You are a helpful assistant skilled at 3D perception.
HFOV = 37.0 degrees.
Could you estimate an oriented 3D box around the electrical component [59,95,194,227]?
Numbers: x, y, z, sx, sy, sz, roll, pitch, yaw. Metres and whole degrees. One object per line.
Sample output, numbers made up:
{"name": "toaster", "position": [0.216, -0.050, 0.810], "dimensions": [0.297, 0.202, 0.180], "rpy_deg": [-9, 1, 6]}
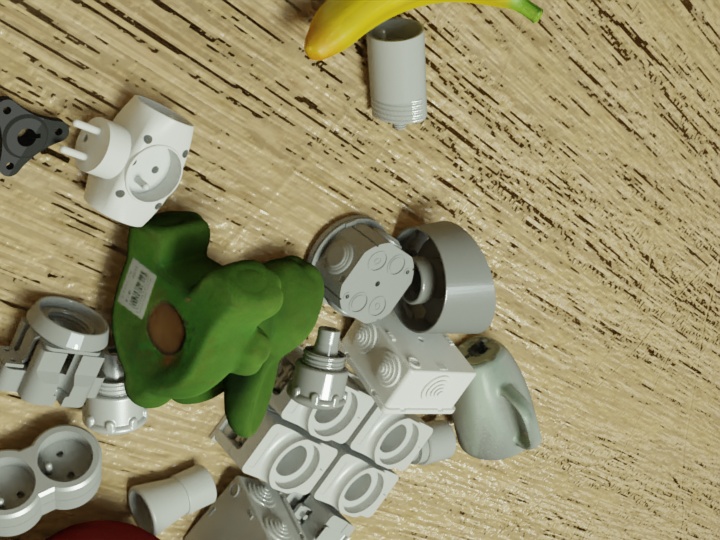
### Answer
{"name": "electrical component", "position": [-0.158, -0.076, 0.702], "dimensions": [0.079, 0.044, 0.077], "rpy_deg": [18, 104, -48]}

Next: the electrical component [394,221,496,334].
{"name": "electrical component", "position": [0.068, 0.008, 0.911], "dimensions": [0.064, 0.099, 0.099], "rpy_deg": [-5, 120, -31]}

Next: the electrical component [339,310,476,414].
{"name": "electrical component", "position": [0.041, 0.077, 0.934], "dimensions": [0.100, 0.099, 0.048], "rpy_deg": [7, 125, -42]}

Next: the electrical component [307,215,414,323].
{"name": "electrical component", "position": [0.000, 0.000, 0.881], "dimensions": [0.080, 0.051, 0.080], "rpy_deg": [-21, 129, -29]}

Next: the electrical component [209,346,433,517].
{"name": "electrical component", "position": [-0.026, 0.146, 0.949], "dimensions": [0.105, 0.060, 0.186], "rpy_deg": [-54, 137, 3]}

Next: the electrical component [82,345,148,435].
{"name": "electrical component", "position": [-0.181, 0.087, 0.793], "dimensions": [0.048, 0.048, 0.062], "rpy_deg": [-11, 116, -35]}

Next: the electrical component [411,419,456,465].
{"name": "electrical component", "position": [0.058, 0.171, 1.051], "dimensions": [0.078, 0.040, 0.040], "rpy_deg": [-8, 122, -36]}

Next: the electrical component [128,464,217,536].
{"name": "electrical component", "position": [-0.152, 0.187, 0.886], "dimensions": [0.065, 0.044, 0.044], "rpy_deg": [-19, 128, -36]}

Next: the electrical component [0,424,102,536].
{"name": "electrical component", "position": [-0.255, 0.168, 0.781], "dimensions": [0.138, 0.052, 0.073], "rpy_deg": [-23, 156, -26]}

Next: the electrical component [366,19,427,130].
{"name": "electrical component", "position": [0.029, -0.144, 0.816], "dimensions": [0.043, 0.043, 0.081], "rpy_deg": [-25, 130, -26]}

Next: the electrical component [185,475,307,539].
{"name": "electrical component", "position": [-0.098, 0.236, 0.919], "dimensions": [0.048, 0.099, 0.099], "rpy_deg": [25, 111, -42]}

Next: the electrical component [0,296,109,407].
{"name": "electrical component", "position": [-0.208, 0.055, 0.740], "dimensions": [0.078, 0.058, 0.057], "rpy_deg": [12, 111, -44]}

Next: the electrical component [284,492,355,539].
{"name": "electrical component", "position": [-0.067, 0.261, 0.986], "dimensions": [0.121, 0.063, 0.079], "rpy_deg": [-51, 137, -4]}

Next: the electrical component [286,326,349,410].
{"name": "electrical component", "position": [-0.030, 0.075, 0.840], "dimensions": [0.048, 0.048, 0.062], "rpy_deg": [4, 102, -41]}
